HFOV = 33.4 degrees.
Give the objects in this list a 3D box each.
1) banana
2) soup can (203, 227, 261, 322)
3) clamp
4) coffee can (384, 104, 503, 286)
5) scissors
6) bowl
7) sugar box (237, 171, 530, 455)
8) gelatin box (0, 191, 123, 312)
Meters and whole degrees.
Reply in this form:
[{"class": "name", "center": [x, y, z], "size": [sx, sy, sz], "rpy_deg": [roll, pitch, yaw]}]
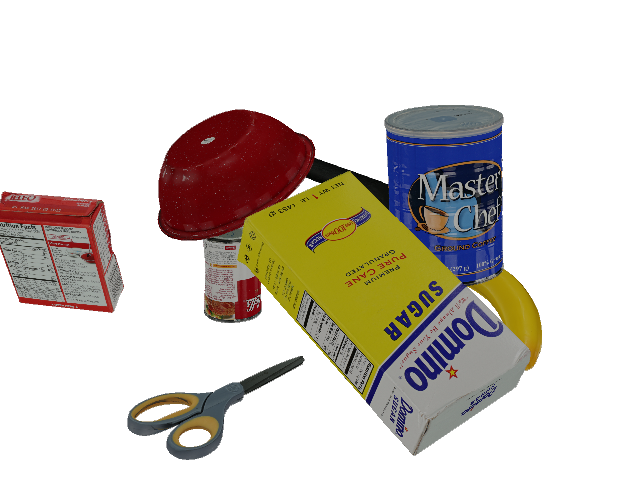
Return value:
[{"class": "banana", "center": [0.183, 0.066, 1.112], "size": [0.069, 0.037, 0.198], "rpy_deg": [-34, 38, -7]}, {"class": "soup can", "center": [-0.103, 0.036, 1.242], "size": [0.068, 0.102, 0.068], "rpy_deg": [0, 19, 0]}, {"class": "clamp", "center": [0.081, -0.052, 1.251], "size": [0.164, 0.036, 0.210], "rpy_deg": [-16, 52, -29]}, {"class": "coffee can", "center": [0.111, -0.041, 0.948], "size": [0.103, 0.140, 0.103], "rpy_deg": [-3, 19, 1]}, {"class": "scissors", "center": [-0.080, 0.156, 1.000], "size": [0.201, 0.016, 0.096], "rpy_deg": [-11, 33, -29]}, {"class": "bowl", "center": [-0.089, -0.071, 0.972], "size": [0.162, 0.055, 0.162], "rpy_deg": [-21, 31, 13]}, {"class": "sugar box", "center": [0.037, 0.039, 0.664], "size": [0.093, 0.048, 0.176], "rpy_deg": [-27, 58, -32]}, {"class": "gelatin box", "center": [-0.183, 0.008, 0.749], "size": [0.073, 0.089, 0.030], "rpy_deg": [5, 44, 9]}]
